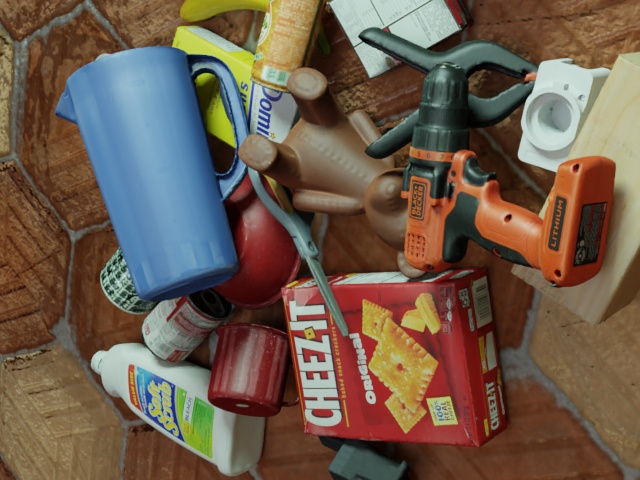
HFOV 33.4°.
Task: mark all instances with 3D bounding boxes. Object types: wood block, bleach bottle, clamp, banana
[{"bbox_3d":[0.255,-0.044,0.892,0.090,0.090,0.206,35,119,25],"label":"wood block"},{"bbox_3d":[-0.181,0.191,1.282,0.251,0.067,0.102,16,109,34],"label":"bleach bottle"},{"bbox_3d":[0.114,-0.129,0.964,0.171,0.039,0.120,5,94,12],"label":"clamp"},{"bbox_3d":[-0.071,-0.245,1.114,0.198,0.037,0.070,21,111,31],"label":"banana"}]

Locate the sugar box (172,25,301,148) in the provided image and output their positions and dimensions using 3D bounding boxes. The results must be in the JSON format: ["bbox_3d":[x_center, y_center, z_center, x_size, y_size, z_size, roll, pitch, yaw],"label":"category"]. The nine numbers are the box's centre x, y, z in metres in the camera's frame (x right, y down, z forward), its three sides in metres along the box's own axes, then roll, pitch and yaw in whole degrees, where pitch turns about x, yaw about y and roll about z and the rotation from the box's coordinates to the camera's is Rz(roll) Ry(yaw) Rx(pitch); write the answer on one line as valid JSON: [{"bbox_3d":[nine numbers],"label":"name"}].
[{"bbox_3d":[-0.089,-0.153,1.144,0.176,0.048,0.093,32,118,27],"label":"sugar box"}]

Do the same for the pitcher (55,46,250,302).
[{"bbox_3d":[-0.155,-0.069,1.089,0.149,0.144,0.243,-25,80,43],"label":"pitcher"}]

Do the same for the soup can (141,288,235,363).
[{"bbox_3d":[-0.153,0.089,1.233,0.102,0.068,0.068,-44,75,35],"label":"soup can"}]

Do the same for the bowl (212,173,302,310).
[{"bbox_3d":[-0.092,-0.004,1.153,0.162,0.055,0.162,-1,88,43],"label":"bowl"}]

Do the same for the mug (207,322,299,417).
[{"bbox_3d":[-0.065,0.146,1.160,0.093,0.117,0.081,-31,44,58],"label":"mug"}]

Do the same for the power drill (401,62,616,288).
[{"bbox_3d":[0.149,-0.048,0.885,0.188,0.057,0.184,19,112,46],"label":"power drill"}]

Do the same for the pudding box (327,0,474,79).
[{"bbox_3d":[0.075,-0.215,1.007,0.114,0.039,0.090,-25,97,34],"label":"pudding box"}]

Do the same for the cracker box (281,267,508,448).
[{"bbox_3d":[0.071,0.117,1.075,0.214,0.071,0.164,-4,98,37],"label":"cracker box"}]

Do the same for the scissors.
[{"bbox_3d":[-0.007,0.001,1.079,0.016,0.096,0.202,-35,83,28],"label":"scissors"}]
